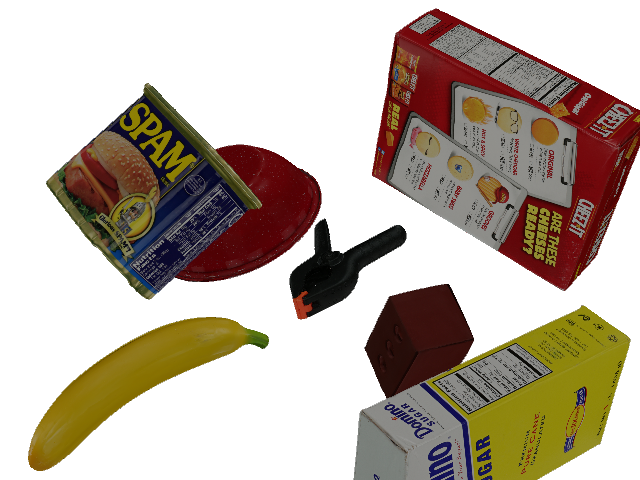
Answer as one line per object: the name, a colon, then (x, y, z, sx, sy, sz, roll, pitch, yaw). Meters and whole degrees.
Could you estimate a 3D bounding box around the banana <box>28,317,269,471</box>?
banana: (-0.133, 0.104, 0.767, 0.198, 0.069, 0.037, -27, 38, -2)

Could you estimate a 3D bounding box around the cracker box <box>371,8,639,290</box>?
cracker box: (0.155, -0.081, 0.921, 0.214, 0.164, 0.072, 32, 50, 23)

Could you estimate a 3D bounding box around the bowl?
bowl: (-0.083, -0.036, 0.948, 0.162, 0.055, 0.162, -16, 36, 12)

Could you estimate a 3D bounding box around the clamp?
clamp: (0.026, 0.028, 1.228, 0.120, 0.039, 0.171, -6, 35, 28)

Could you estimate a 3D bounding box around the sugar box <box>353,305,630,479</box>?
sugar box: (0.101, 0.111, 0.626, 0.175, 0.093, 0.048, -23, 42, -31)

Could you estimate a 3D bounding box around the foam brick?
foam brick: (0.075, 0.079, 0.819, 0.051, 0.053, 0.078, -9, -35, -22)

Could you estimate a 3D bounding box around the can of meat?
can of meat: (-0.097, -0.028, 0.608, 0.102, 0.084, 0.057, 45, -4, 38)
